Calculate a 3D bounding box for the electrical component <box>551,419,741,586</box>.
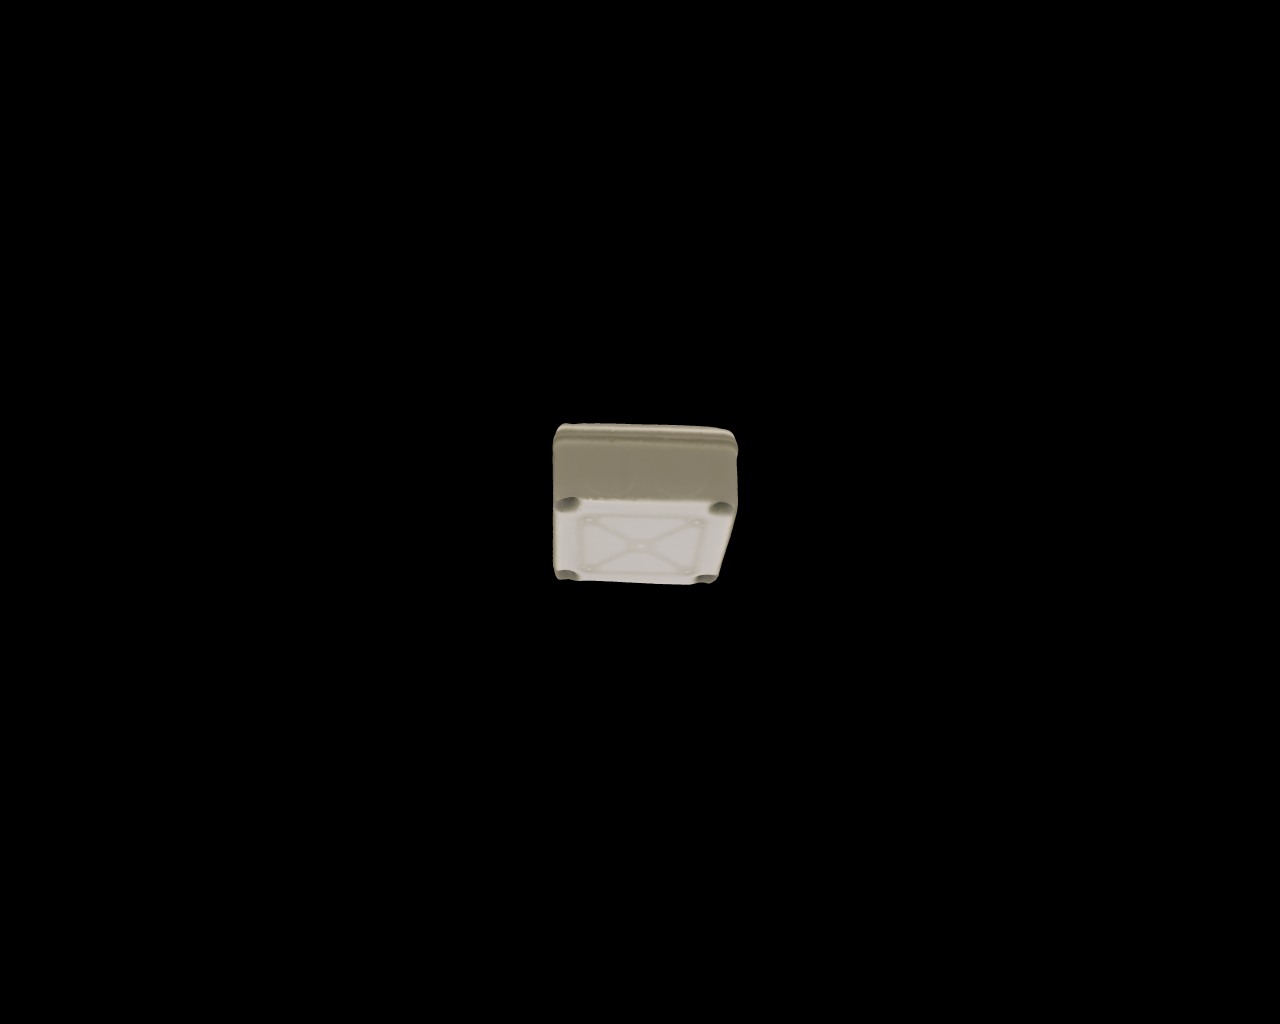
[{"bbox_3d":[0.001,-0.003,0.650,0.109,0.056,0.108,2,-31,-3],"label":"electrical component"}]
